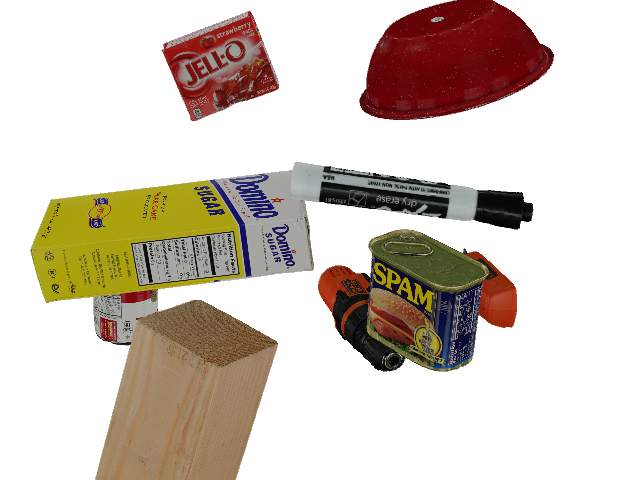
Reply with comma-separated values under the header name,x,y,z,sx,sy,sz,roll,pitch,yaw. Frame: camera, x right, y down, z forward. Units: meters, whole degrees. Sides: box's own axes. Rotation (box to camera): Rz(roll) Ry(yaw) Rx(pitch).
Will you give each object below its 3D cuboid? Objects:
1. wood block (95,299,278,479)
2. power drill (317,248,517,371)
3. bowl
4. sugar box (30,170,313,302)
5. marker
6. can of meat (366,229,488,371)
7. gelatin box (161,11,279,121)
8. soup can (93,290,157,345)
name,x,y,z,sx,sy,sz,roll,pitch,yaw
wood block,-0.121,0.167,0.909,0.090,0.206,0.090,26,21,23
power drill,0.106,0.069,1.118,0.187,0.057,0.184,-7,27,-17
bowl,0.103,-0.155,0.865,0.162,0.055,0.162,-15,24,7
sugar box,-0.096,-0.006,0.714,0.176,0.048,0.093,-10,24,-1
marker,0.045,-0.022,0.534,0.121,0.020,0.020,8,0,3
can of meat,0.084,0.050,0.882,0.057,0.084,0.102,-19,34,-37
gelatin box,-0.092,-0.160,0.983,0.089,0.073,0.030,-20,23,5
soup can,-0.205,0.050,1.121,0.068,0.102,0.068,3,23,-1
